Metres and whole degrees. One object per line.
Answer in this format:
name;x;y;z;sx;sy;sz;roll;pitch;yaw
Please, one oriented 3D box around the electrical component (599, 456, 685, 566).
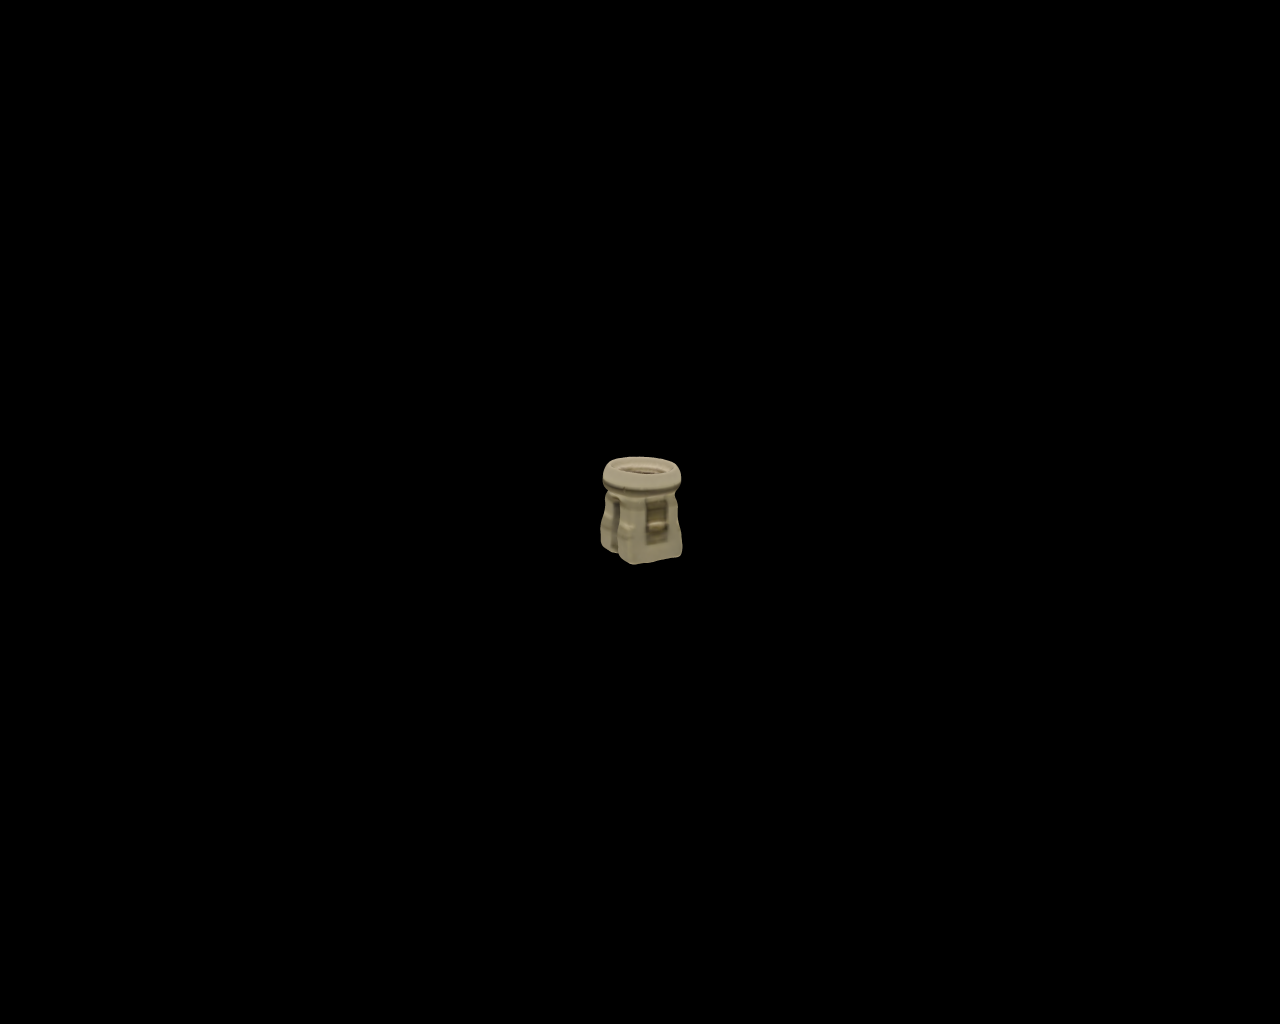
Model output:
electrical component;0.001;-0.003;0.650;0.048;0.055;0.066;-8;18;-26
